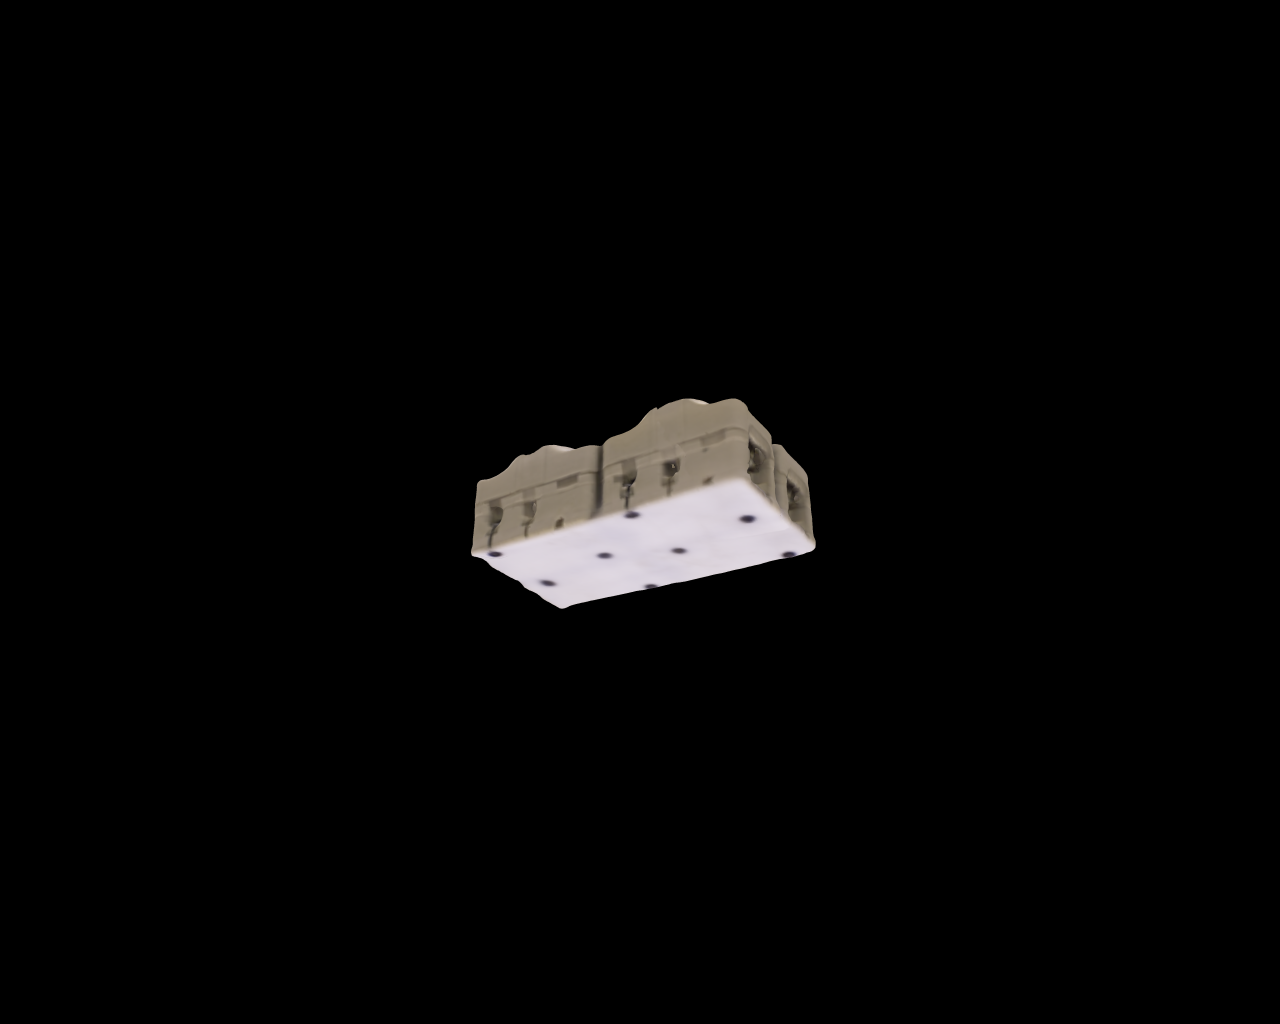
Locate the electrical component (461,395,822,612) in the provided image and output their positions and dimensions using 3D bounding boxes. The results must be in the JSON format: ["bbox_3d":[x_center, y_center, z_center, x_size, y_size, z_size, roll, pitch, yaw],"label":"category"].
[{"bbox_3d":[0.001,-0.003,0.650,0.186,0.060,0.105,-15,-32,27],"label":"electrical component"}]
